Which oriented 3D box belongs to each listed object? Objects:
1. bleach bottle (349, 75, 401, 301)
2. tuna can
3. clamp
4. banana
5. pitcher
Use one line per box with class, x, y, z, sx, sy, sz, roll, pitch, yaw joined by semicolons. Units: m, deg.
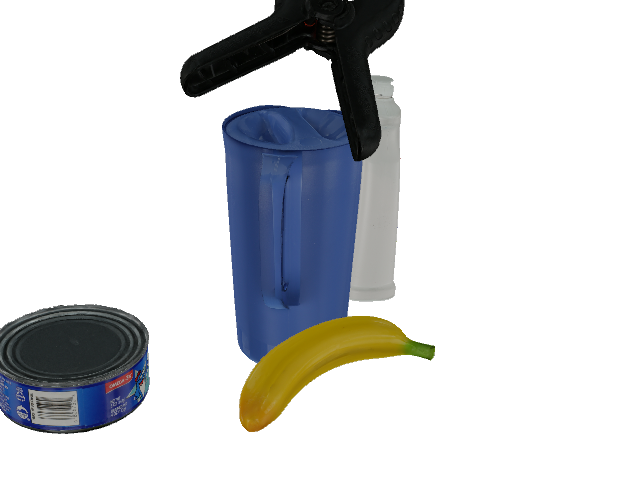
bleach bottle;0.058;-0.063;1.235;0.068;0.251;0.103;-2;23;-20
tuna can;-0.138;0.070;0.591;0.086;0.034;0.086;1;25;-1
clamp;0.010;-0.121;0.637;0.120;0.171;0.039;32;-28;7
banana;0.001;0.093;0.820;0.197;0.037;0.070;-18;27;-40
pitcher;-0.029;0.002;1.015;0.149;0.243;0.145;-16;30;-33
